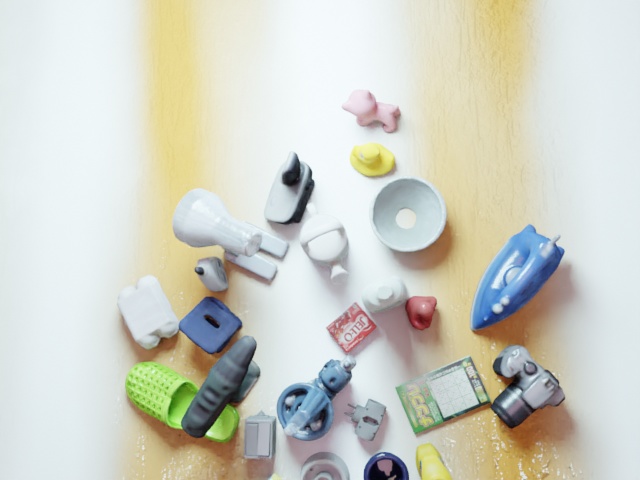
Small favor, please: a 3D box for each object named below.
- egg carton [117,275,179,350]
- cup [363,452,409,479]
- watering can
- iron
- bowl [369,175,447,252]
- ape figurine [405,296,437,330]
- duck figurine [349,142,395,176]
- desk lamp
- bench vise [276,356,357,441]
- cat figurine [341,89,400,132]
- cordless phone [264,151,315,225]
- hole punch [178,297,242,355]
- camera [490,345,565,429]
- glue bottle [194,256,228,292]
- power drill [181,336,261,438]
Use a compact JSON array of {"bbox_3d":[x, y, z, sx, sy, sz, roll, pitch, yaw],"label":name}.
[{"bbox_3d":[-0.380,0.160,1.270,0.107,0.069,0.150,-31,82,0],"label":"egg carton"},{"bbox_3d":[0.134,0.490,1.178,0.091,0.095,0.118,4,83,5],"label":"cup"},{"bbox_3d":[0.013,0.003,1.199,0.101,0.194,0.173,-44,82,-2],"label":"watering can"},{"bbox_3d":[0.406,0.088,1.187,0.118,0.141,0.258,38,87,8],"label":"iron"},{"bbox_3d":[0.189,-0.052,1.254,0.167,0.075,0.167,0,83,4],"label":"bowl"},{"bbox_3d":[0.220,0.150,1.217,0.078,0.092,0.076,-42,82,-2],"label":"ape figurine"},{"bbox_3d":[0.116,-0.187,1.271,0.104,0.086,0.077,13,84,6],"label":"duck figurine"},{"bbox_3d":[-0.184,-0.011,1.205,0.203,0.213,0.118,25,85,7],"label":"desk lamp"},{"bbox_3d":[-0.017,0.313,1.149,0.121,0.220,0.207,24,85,7],"label":"bench vise"},{"bbox_3d":[0.115,-0.296,1.269,0.127,0.118,0.067,11,84,6],"label":"cat figurine"},{"bbox_3d":[-0.074,-0.113,1.225,0.094,0.185,0.148,16,84,6],"label":"cordless phone"},{"bbox_3d":[-0.238,0.183,1.246,0.108,0.091,0.101,38,87,8],"label":"hole punch"},{"bbox_3d":[0.410,0.310,1.179,0.137,0.101,0.143,-43,82,-2],"label":"camera"},{"bbox_3d":[-0.237,0.069,1.219,0.037,0.173,0.078,-16,82,2],"label":"glue bottle"},{"bbox_3d":[-0.187,0.289,1.169,0.075,0.208,0.230,33,86,8],"label":"power drill"}]
